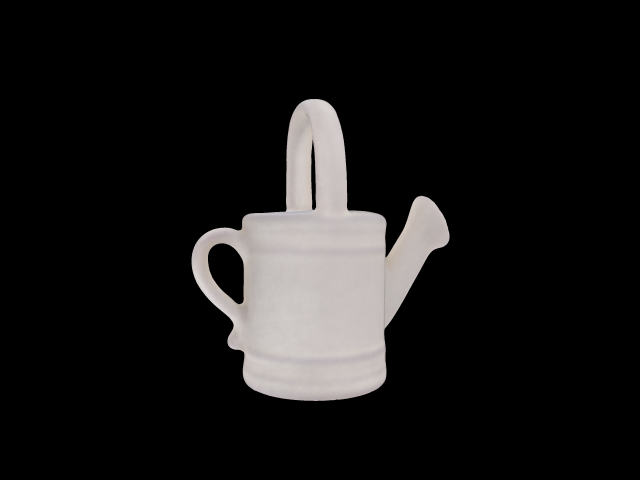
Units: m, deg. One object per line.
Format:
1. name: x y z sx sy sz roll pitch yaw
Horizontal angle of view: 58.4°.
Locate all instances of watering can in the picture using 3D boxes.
1. watering can: 0.003 0.001 0.402 0.173 0.194 0.100 -2 3 -36
